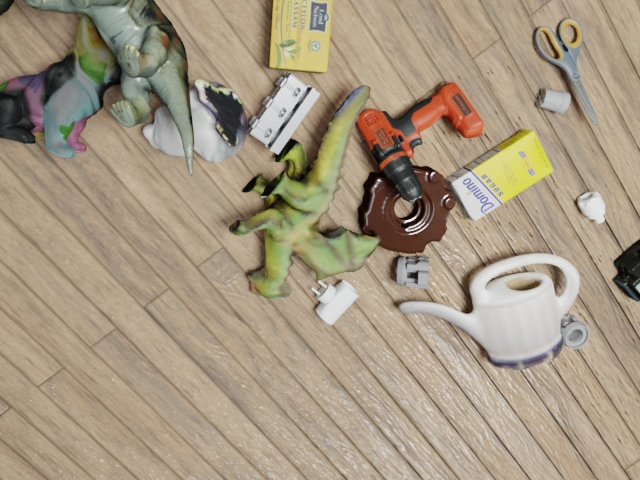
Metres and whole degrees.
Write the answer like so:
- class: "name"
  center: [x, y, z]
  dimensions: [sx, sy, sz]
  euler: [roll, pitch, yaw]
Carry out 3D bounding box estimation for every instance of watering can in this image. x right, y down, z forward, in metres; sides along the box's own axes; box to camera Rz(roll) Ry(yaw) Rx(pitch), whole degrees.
- class: "watering can"
  center: [0.339, 0.150, 0.999]
  dimensions: [0.347, 0.221, 0.105]
  euler: [-18, 17, 1]

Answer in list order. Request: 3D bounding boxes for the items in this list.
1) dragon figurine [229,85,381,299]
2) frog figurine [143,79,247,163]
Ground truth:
- class: "dragon figurine"
  center: [0.003, -0.045, 0.896]
  dimensions: [0.240, 0.407, 0.124]
  euler: [43, 15, -22]
- class: "frog figurine"
  center: [-0.204, -0.186, 0.852]
  dimensions: [0.158, 0.135, 0.125]
  euler: [-20, 29, 36]
